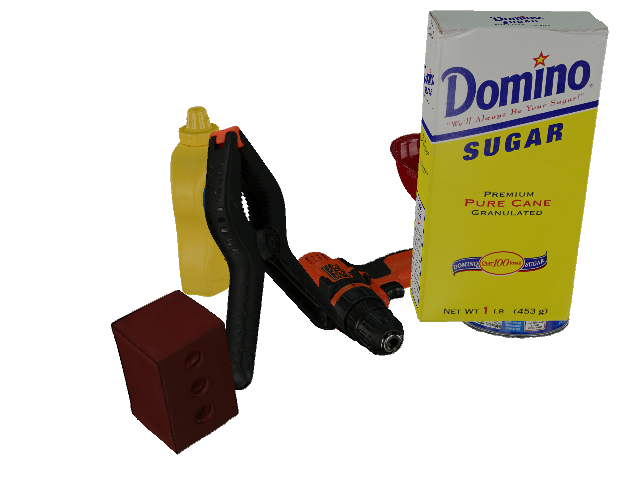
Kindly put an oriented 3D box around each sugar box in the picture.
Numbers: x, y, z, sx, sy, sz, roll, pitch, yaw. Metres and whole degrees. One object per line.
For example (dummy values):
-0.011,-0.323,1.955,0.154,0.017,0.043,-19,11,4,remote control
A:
0.103,-0.039,0.607,0.093,0.176,0.048,-1,27,-4,sugar box

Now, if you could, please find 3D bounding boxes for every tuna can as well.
0.149,0.043,0.823,0.086,0.034,0.086,0,19,0,tuna can

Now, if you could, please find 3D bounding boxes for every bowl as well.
0.153,-0.068,1.208,0.162,0.055,0.162,8,26,-4,bowl

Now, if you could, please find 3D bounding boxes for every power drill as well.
0.087,0.047,1.072,0.187,0.057,0.185,-12,28,-23,power drill

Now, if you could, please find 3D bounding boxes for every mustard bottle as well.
-0.119,-0.045,1.109,0.058,0.192,0.096,6,25,21,mustard bottle

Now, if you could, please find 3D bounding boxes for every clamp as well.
-0.048,0.007,0.909,0.036,0.210,0.164,-11,2,31,clamp

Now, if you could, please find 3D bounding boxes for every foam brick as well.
-0.090,0.081,0.670,0.052,0.078,0.051,-30,41,-30,foam brick
